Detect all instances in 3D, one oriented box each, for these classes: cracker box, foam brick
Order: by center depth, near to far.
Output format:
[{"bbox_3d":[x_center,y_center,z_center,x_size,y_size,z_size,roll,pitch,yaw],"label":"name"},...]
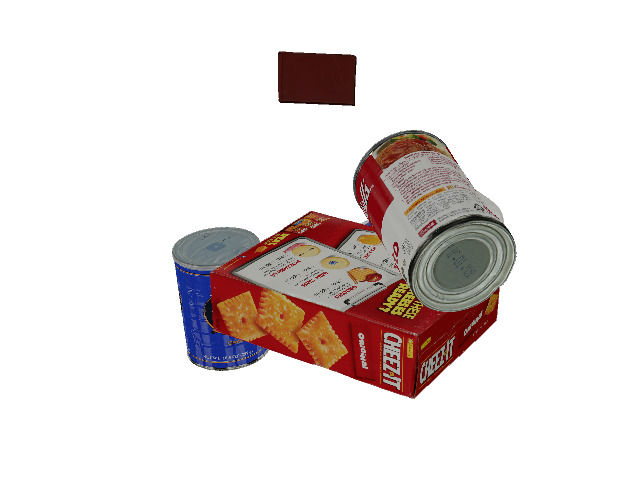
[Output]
[{"bbox_3d":[0.033,0.052,0.969,0.214,0.072,0.163,16,30,30],"label":"cracker box"},{"bbox_3d":[-0.004,-0.166,1.093,0.078,0.051,0.053,2,11,-5],"label":"foam brick"}]

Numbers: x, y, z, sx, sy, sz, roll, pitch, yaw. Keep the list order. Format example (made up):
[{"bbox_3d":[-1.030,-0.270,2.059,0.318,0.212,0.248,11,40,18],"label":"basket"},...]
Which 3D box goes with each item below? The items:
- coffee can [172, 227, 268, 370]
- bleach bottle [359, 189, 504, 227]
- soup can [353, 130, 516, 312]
[{"bbox_3d":[-0.117,0.068,1.269,0.103,0.140,0.103,-4,26,2],"label":"coffee can"},{"bbox_3d":[0.075,0.016,1.171,0.250,0.068,0.103,-26,42,-24],"label":"bleach bottle"},{"bbox_3d":[0.068,-0.013,0.647,0.068,0.068,0.102,0,34,-21],"label":"soup can"}]
